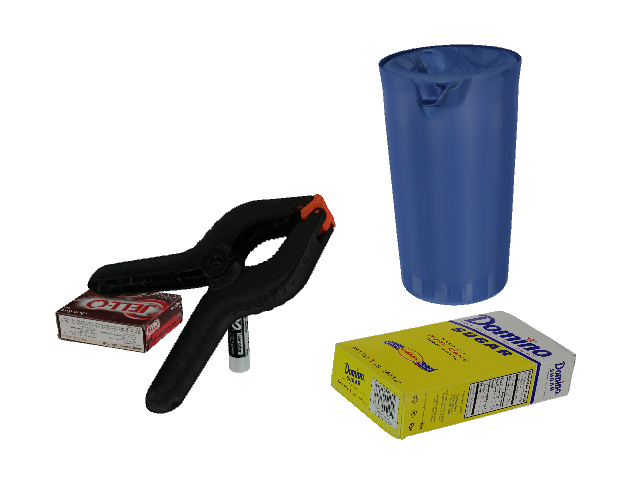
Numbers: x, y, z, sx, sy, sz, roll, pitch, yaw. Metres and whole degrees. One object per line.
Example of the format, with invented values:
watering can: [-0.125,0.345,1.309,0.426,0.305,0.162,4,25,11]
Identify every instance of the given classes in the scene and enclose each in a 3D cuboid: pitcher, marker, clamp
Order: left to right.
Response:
clamp: [-0.063,0.034,0.692,0.171,0.120,0.039,-27,-29,6]
marker: [-0.074,0.059,0.939,0.020,0.121,0.020,-1,22,0]
pitcher: [0.133,-0.069,1.054,0.149,0.243,0.145,-14,25,-22]

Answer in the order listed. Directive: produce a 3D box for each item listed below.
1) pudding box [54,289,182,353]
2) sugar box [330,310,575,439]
pudding box: [-0.223,0.085,1.189,0.114,0.039,0.090,5,19,19]
sugar box: [0.107,0.102,0.850,0.175,0.048,0.093,-11,27,-32]
